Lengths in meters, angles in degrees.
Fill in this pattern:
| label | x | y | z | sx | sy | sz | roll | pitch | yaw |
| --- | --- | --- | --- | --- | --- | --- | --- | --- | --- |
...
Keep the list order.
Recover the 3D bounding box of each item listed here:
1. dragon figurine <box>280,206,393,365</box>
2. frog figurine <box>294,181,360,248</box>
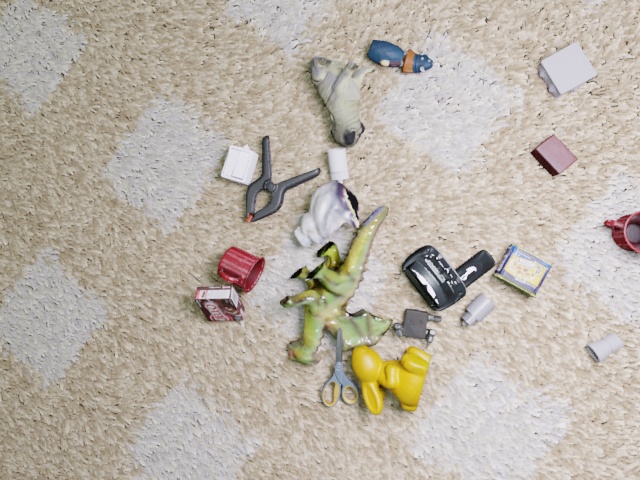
| label | x | y | z | sx | sy | sz | roll | pitch | yaw |
| --- | --- | --- | --- | --- | --- | --- | --- | --- | --- |
| dragon figurine | 0.066 | 0.135 | 1.189 | 0.409 | 0.123 | 0.241 | -40 | 100 | 6 |
| frog figurine | 0.004 | -0.060 | 1.188 | 0.158 | 0.120 | 0.141 | -21 | 52 | 15 |
